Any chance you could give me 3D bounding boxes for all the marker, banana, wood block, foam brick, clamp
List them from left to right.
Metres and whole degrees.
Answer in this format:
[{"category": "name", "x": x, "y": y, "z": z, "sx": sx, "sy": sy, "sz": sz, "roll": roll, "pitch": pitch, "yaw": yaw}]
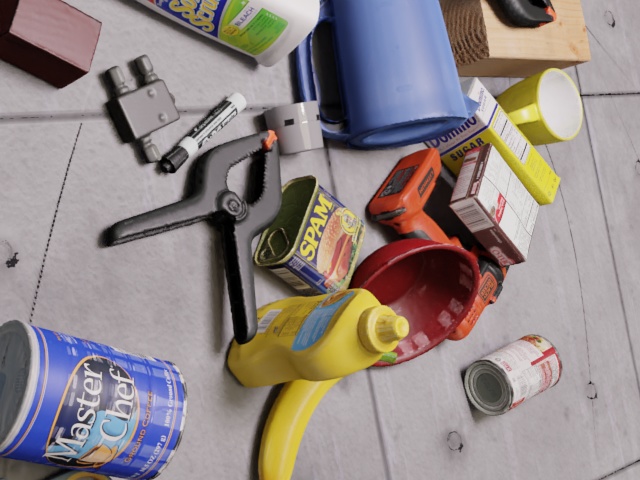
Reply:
[{"category": "foam brick", "x": -0.232, "y": -0.171, "z": 0.894, "sx": 0.078, "sy": 0.053, "sz": 0.051, "roll": 26, "pitch": 65, "yaw": -36}, {"category": "marker", "x": -0.111, "y": -0.101, "z": 1.012, "sx": 0.020, "sy": 0.020, "sz": 0.121, "roll": 56, "pitch": 51, "yaw": -19}, {"category": "clamp", "x": -0.098, "y": -0.028, "z": 0.995, "sx": 0.164, "sy": 0.036, "sz": 0.210, "roll": 34, "pitch": 56, "yaw": -23}, {"category": "banana", "x": -0.006, "y": 0.158, "z": 1.024, "sx": 0.070, "sy": 0.037, "sz": 0.197, "roll": 39, "pitch": 67, "yaw": 9}, {"category": "clamp", "x": 0.210, "y": -0.306, "z": 1.207, "sx": 0.171, "sy": 0.039, "sz": 0.120, "roll": 27, "pitch": 68, "yaw": -41}, {"category": "wood block", "x": 0.229, "y": -0.252, "z": 1.300, "sx": 0.205, "sy": 0.091, "sz": 0.090, "roll": -7, "pitch": 86, "yaw": -42}]

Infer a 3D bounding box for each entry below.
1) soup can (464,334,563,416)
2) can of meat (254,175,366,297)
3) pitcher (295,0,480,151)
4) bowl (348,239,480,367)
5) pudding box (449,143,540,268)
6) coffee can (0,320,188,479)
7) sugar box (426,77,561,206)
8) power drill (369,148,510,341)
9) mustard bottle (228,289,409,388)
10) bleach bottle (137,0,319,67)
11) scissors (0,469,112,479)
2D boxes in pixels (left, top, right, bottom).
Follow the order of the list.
[{"category": "soup can", "x": 0.223, "y": 0.155, "z": 1.227, "sx": 0.102, "sy": 0.069, "sz": 0.068, "roll": -18, "pitch": 94, "yaw": -42}, {"category": "can of meat", "x": -0.007, "y": 0.001, "z": 1.060, "sx": 0.083, "sy": 0.058, "sz": 0.102, "roll": 38, "pitch": 59, "yaw": -33}, {"category": "pitcher", "x": 0.061, "y": -0.221, "z": 1.129, "sx": 0.149, "sy": 0.145, "sz": 0.243, "roll": -2, "pitch": 79, "yaw": -54}, {"category": "bowl", "x": 0.082, "y": 0.053, "z": 1.097, "sx": 0.161, "sy": 0.162, "sz": 0.055, "roll": 13, "pitch": 29, "yaw": -40}, {"category": "pudding box", "x": 0.197, "y": -0.038, "z": 1.195, "sx": 0.113, "sy": 0.039, "sz": 0.090, "roll": 48, "pitch": 45, "yaw": -29}, {"category": "coffee can", "x": -0.190, "y": 0.129, "z": 0.837, "sx": 0.140, "sy": 0.103, "sz": 0.103, "roll": 21, "pitch": 68, "yaw": -38}, {"category": "sugar box", "x": 0.190, "y": -0.103, "z": 1.234, "sx": 0.176, "sy": 0.094, "sz": 0.048, "roll": 41, "pitch": 55, "yaw": -28}, {"category": "power drill", "x": 0.147, "y": -0.008, "z": 1.199, "sx": 0.187, "sy": 0.057, "sz": 0.184, "roll": 53, "pitch": 48, "yaw": -19}, {"category": "mustard bottle", "x": 0.005, "y": 0.086, "z": 0.960, "sx": 0.058, "sy": 0.192, "sz": 0.096, "roll": 56, "pitch": 51, "yaw": -19}, {"category": "bleach bottle", "x": -0.127, "y": -0.241, "z": 0.985, "sx": 0.250, "sy": 0.103, "sz": 0.068, "roll": 15, "pitch": 60, "yaw": -32}, {"category": "scissors", "x": -0.235, "y": 0.187, "z": 0.844, "sx": 0.201, "sy": 0.016, "sz": 0.096, "roll": 51, "pitch": 51, "yaw": -22}]
